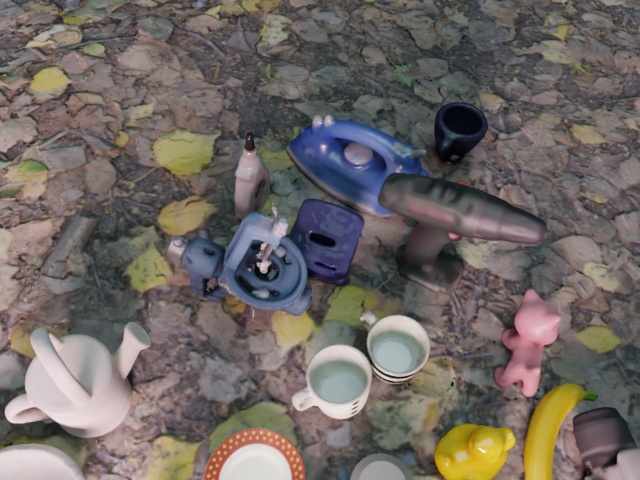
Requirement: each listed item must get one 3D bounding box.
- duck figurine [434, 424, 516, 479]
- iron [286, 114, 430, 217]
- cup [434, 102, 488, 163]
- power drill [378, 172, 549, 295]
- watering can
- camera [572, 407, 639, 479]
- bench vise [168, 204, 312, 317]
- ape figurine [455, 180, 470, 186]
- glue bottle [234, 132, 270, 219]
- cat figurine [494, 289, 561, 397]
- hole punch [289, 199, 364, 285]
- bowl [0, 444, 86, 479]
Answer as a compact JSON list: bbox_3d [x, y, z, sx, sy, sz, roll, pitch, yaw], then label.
[{"bbox_3d":[0.203,0.269,0.738,0.105,0.086,0.077,-13,60,-13],"label":"duck figurine"},{"bbox_3d":[0.057,-0.146,0.955,0.258,0.141,0.119,25,59,11],"label":"iron"},{"bbox_3d":[0.235,-0.174,1.015,0.091,0.095,0.118,30,60,14],"label":"cup"},{"bbox_3d":[0.189,-0.008,0.839,0.229,0.208,0.076,24,59,11],"label":"power drill"},{"bbox_3d":[-0.295,0.162,0.700,0.100,0.194,0.173,31,60,14],"label":"watering can"},{"bbox_3d":[0.398,0.285,0.736,0.143,0.101,0.136,-5,58,-8],"label":"camera"},{"bbox_3d":[-0.111,0.031,0.783,0.207,0.220,0.121,0,58,-4],"label":"bench vise"},{"bbox_3d":[0.222,-0.062,0.946,0.078,0.092,0.076,-20,61,-16],"label":"ape figurine"},{"bbox_3d":[-0.108,-0.105,0.896,0.037,0.173,0.078,20,58,8],"label":"glue bottle"},{"bbox_3d":[0.302,0.141,0.809,0.067,0.118,0.128,16,58,6],"label":"cat figurine"},{"bbox_3d":[0.008,0.003,0.887,0.108,0.091,0.101,18,58,7],"label":"hole punch"},{"bbox_3d":[-0.342,0.329,0.661,0.167,0.075,0.167,2,58,-3],"label":"bowl"}]
